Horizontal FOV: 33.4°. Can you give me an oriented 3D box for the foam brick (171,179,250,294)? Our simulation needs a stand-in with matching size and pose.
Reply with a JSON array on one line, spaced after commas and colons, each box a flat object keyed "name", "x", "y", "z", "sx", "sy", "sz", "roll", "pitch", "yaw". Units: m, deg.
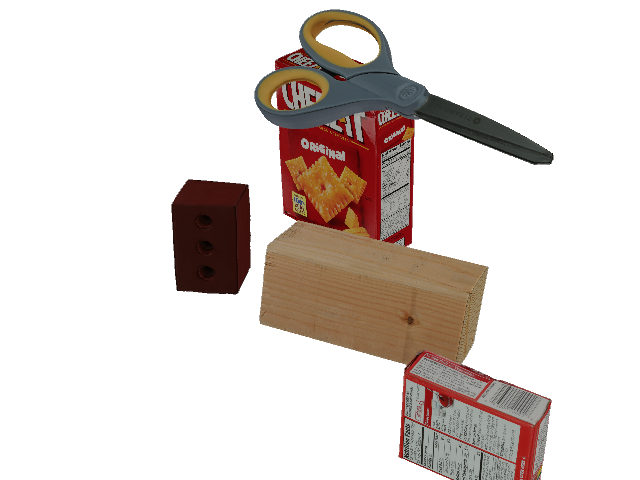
[{"name": "foam brick", "x": -0.087, "y": -0.003, "z": 0.860, "sx": 0.053, "sy": 0.078, "sz": 0.051, "roll": 3, "pitch": 24, "yaw": 9}]

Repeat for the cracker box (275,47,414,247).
[{"name": "cracker box", "x": 0.027, "y": -0.100, "z": 1.240, "sx": 0.072, "sy": 0.214, "sz": 0.164, "roll": -31, "pitch": 44, "yaw": -34}]

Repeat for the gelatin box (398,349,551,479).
[{"name": "gelatin box", "x": 0.093, "y": 0.115, "z": 0.654, "sx": 0.089, "sy": 0.073, "sz": 0.030, "roll": 20, "pitch": 40, "yaw": 27}]

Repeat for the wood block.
[{"name": "wood block", "x": 0.052, "y": 0.056, "z": 1.075, "sx": 0.206, "sy": 0.091, "sz": 0.090, "roll": 14, "pitch": 24, "yaw": 17}]

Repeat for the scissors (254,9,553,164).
[{"name": "scissors", "x": 0.031, "y": -0.070, "z": 0.595, "sx": 0.202, "sy": 0.096, "sz": 0.016, "roll": 51, "pitch": -5, "yaw": 43}]
